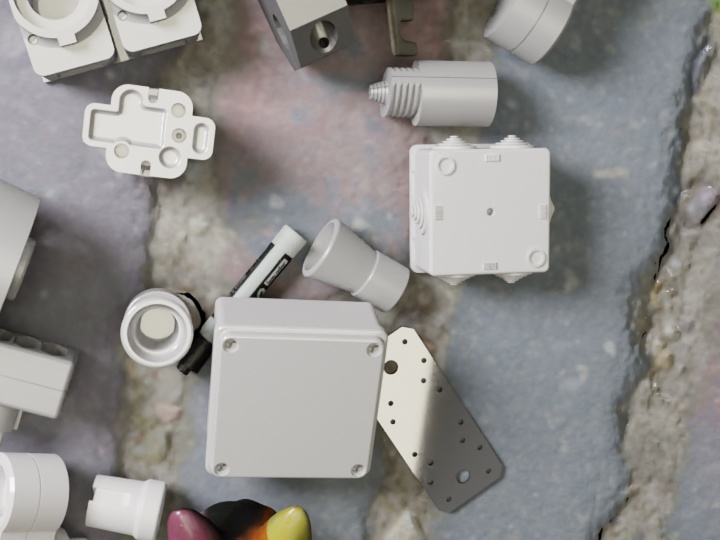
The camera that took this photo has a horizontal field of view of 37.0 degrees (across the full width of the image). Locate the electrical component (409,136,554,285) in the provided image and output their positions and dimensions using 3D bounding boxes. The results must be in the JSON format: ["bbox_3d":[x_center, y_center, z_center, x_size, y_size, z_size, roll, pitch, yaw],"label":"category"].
[{"bbox_3d":[0.082,-0.041,0.728,0.100,0.048,0.099,-2,97,-11],"label":"electrical component"}]

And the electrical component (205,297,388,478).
[{"bbox_3d":[-0.044,0.077,0.702,0.109,0.056,0.108,3,113,-11],"label":"electrical component"}]

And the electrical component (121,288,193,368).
[{"bbox_3d":[-0.131,0.036,0.695,0.045,0.055,0.045,-1,97,-10],"label":"electrical component"}]

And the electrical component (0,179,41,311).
[{"bbox_3d":[-0.235,-0.010,0.651,0.064,0.099,0.099,21,92,-18],"label":"electrical component"}]

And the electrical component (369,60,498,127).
[{"bbox_3d":[0.046,-0.117,0.715,0.081,0.043,0.043,-1,96,-10],"label":"electrical component"}]

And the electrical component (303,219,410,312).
[{"bbox_3d":[0.000,0.000,0.722,0.065,0.044,0.044,30,90,-17],"label":"electrical component"}]

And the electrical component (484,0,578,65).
[{"bbox_3d":[0.119,-0.214,0.713,0.074,0.052,0.138,29,91,-12],"label":"electrical component"}]

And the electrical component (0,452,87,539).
[{"bbox_3d":[-0.213,0.186,0.699,0.074,0.052,0.138,10,98,-41],"label":"electrical component"}]

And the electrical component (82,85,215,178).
[{"bbox_3d":[-0.133,-0.087,0.680,0.078,0.057,0.058,6,95,-11],"label":"electrical component"}]

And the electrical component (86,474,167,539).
[{"bbox_3d":[-0.155,0.156,0.713,0.046,0.040,0.040,11,94,-5],"label":"electrical component"}]

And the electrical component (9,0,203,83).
[{"bbox_3d":[-0.173,-0.220,0.656,0.105,0.060,0.186,-17,99,-8],"label":"electrical component"}]

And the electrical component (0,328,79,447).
[{"bbox_3d":[-0.232,0.079,0.686,0.083,0.047,0.075,17,93,-12],"label":"electrical component"}]
